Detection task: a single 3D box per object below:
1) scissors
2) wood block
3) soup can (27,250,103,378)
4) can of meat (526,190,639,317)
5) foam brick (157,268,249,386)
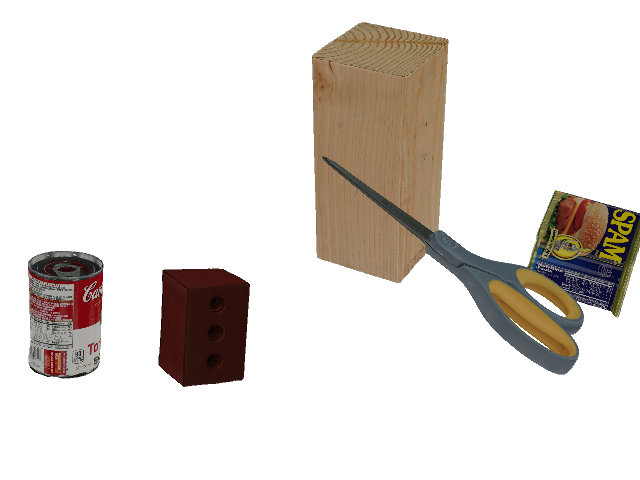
[{"bbox_3d":[0.094,0.007,0.685,0.202,0.016,0.096,46,32,23],"label":"scissors"},{"bbox_3d":[0.053,-0.078,0.963,0.091,0.206,0.090,17,38,26],"label":"wood block"},{"bbox_3d":[-0.238,0.069,0.992,0.068,0.102,0.068,5,19,-2],"label":"soup can"},{"bbox_3d":[0.230,0.008,0.924,0.084,0.057,0.102,17,45,16],"label":"can of meat"},{"bbox_3d":[-0.089,0.064,0.810,0.052,0.078,0.051,-3,13,-29],"label":"foam brick"}]
